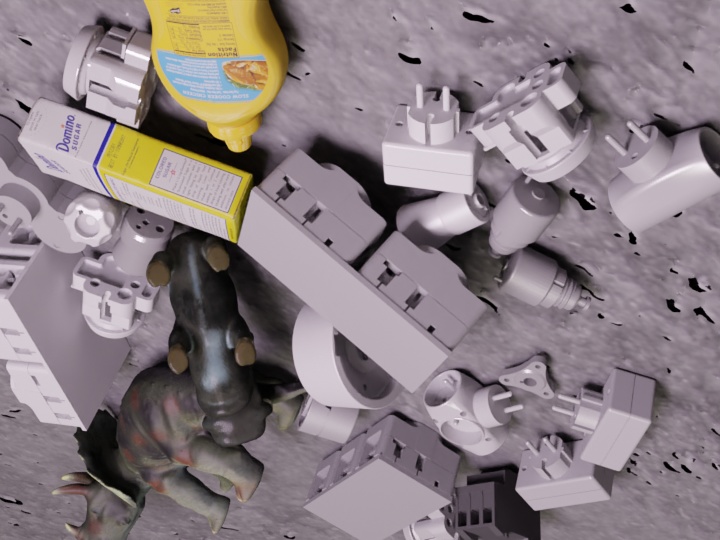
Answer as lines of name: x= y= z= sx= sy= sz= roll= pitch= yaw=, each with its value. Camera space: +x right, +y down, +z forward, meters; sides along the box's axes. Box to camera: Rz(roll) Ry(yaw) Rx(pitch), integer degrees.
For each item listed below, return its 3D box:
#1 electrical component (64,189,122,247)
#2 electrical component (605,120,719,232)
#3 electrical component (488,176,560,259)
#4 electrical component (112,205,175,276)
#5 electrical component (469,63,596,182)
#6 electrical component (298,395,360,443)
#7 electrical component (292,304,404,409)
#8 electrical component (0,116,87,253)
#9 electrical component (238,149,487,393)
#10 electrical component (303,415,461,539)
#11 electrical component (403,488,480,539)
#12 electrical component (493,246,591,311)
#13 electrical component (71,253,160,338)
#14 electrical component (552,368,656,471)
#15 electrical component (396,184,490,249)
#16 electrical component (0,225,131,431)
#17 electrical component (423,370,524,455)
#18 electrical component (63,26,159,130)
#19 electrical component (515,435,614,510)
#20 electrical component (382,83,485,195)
electrical component: x=-0.223 y=-0.049 z=0.913 sx=0.043 sy=0.062 sz=0.043 roll=2 pitch=116 yaw=3
electrical component: x=0.201 y=-0.072 z=0.733 sx=0.079 sy=0.044 sz=0.077 roll=39 pitch=136 yaw=-20
electrical component: x=0.118 y=-0.036 z=0.809 sx=0.040 sy=0.040 sz=0.078 roll=25 pitch=139 yaw=-5
electrical component: x=-0.189 y=-0.028 z=0.937 sx=0.045 sy=0.045 sz=0.055 roll=26 pitch=138 yaw=-6
electrical component: x=0.123 y=-0.097 z=0.729 sx=0.078 sy=0.058 sz=0.057 roll=-25 pitch=119 yaw=39
electrical component: x=-0.029 y=0.137 z=1.045 sx=0.047 sy=0.055 sz=0.055 roll=21 pitch=139 yaw=-7
electrical component: x=-0.012 y=0.067 z=0.925 sx=0.060 sy=0.108 sz=0.108 roll=-9 pitch=131 yaw=38
electrical component: x=-0.289 y=-0.061 z=0.918 sx=0.052 sy=0.073 sz=0.138 roll=-23 pitch=123 yaw=38
electrical component: x=0.000 y=0.000 z=0.832 sx=0.186 sy=0.060 sz=0.105 roll=40 pitch=156 yaw=5
electrical component: x=0.023 y=0.214 z=1.101 sx=0.089 sy=0.061 sz=0.150 roll=33 pitch=137 yaw=-14
electrical component: x=0.083 y=0.268 z=1.140 sx=0.057 sy=0.058 sz=0.078 roll=-21 pitch=125 yaw=34
electrical component: x=0.145 y=0.010 z=0.848 sx=0.078 sy=0.040 sz=0.040 roll=26 pitch=139 yaw=-6
electrical component: x=-0.228 y=0.026 z=1.002 sx=0.078 sy=0.058 sz=0.057 roll=19 pitch=136 yaw=2
electrical component: x=0.208 y=0.126 z=0.943 sx=0.076 sy=0.047 sz=0.083 roll=17 pitch=139 yaw=4
electrical component: x=0.066 y=-0.041 z=0.825 sx=0.065 sy=0.044 sz=0.044 roll=-25 pitch=122 yaw=34
electrical component: x=-0.296 y=0.051 z=1.019 sx=0.060 sy=0.105 sz=0.186 roll=4 pitch=136 yaw=19
electrical component: x=0.112 y=0.127 z=0.985 sx=0.079 sy=0.044 sz=0.077 roll=-21 pitch=124 yaw=38
electrical component: x=-0.183 y=-0.147 z=0.797 sx=0.057 sy=0.058 sz=0.078 roll=20 pitch=139 yaw=-4
electrical component: x=0.184 y=0.182 z=1.012 sx=0.083 sy=0.047 sz=0.075 roll=-19 pitch=126 yaw=36
electrical component: x=0.052 y=-0.100 z=0.761 sx=0.066 sy=0.047 sz=0.076 roll=9 pitch=138 yaw=14
